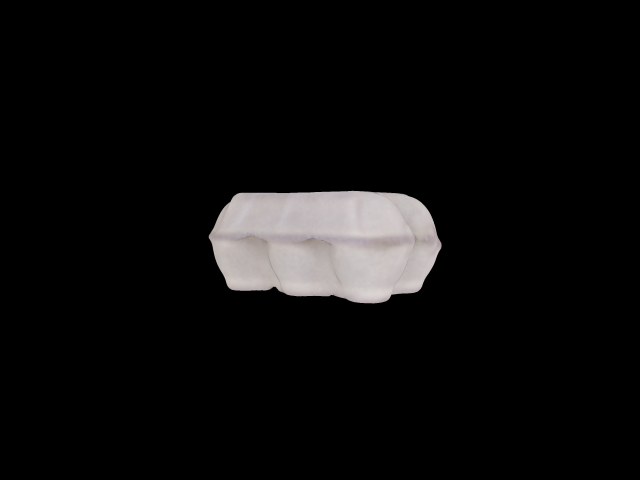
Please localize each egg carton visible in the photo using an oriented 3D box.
[{"bbox_3d":[0.004,0.001,0.400,0.149,0.069,0.107,2,4,31],"label":"egg carton"}]
